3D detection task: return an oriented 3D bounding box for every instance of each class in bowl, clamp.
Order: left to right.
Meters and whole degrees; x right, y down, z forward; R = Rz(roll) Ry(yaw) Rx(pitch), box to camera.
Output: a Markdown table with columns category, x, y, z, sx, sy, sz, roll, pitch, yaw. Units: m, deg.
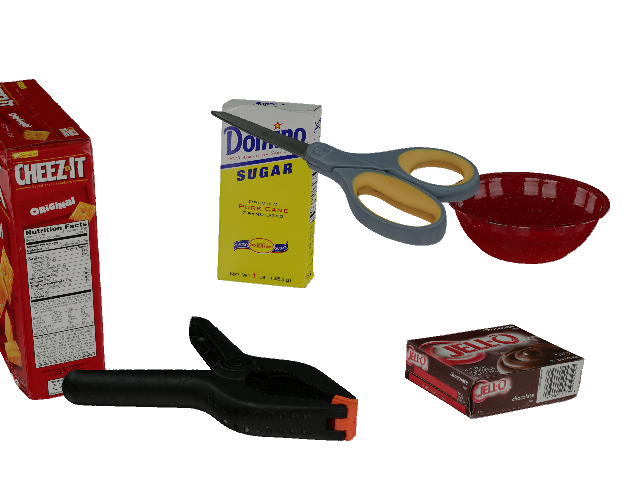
| category | x | y | z | sx | sy | sz | roll | pitch | yaw |
| --- | --- | --- | --- | --- | --- | --- | --- | --- | --- |
| clamp | -0.062 | 0.104 | 0.802 | 0.210 | 0.036 | 0.164 | 9 | 18 | 22 |
| bowl | 0.207 | -0.019 | 1.078 | 0.162 | 0.055 | 0.162 | 0 | 23 | 0 |

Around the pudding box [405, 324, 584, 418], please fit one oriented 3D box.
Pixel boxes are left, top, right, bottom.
| category | x | y | z | sx | sy | sz | roll | pitch | yaw |
| --- | --- | --- | --- | --- | --- | --- | --- | --- | --- |
| pudding box | 0.138 | 0.102 | 0.853 | 0.113 | 0.039 | 0.090 | -3 | 16 | -30 |

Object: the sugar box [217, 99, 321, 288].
| category | x | y | z | sx | sy | sz | roll | pitch | yaw |
| --- | --- | --- | --- | --- | --- | --- | --- | --- | --- |
| sugar box | -0.051 | -0.046 | 1.041 | 0.093 | 0.176 | 0.048 | 5 | 17 | 9 |

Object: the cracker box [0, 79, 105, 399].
| category | x | y | z | sx | sy | sz | roll | pitch | yaw |
| --- | --- | --- | --- | --- | --- | --- | --- | --- | --- |
| cracker box | -0.234 | -0.003 | 0.861 | 0.072 | 0.214 | 0.164 | -11 | 28 | -26 |

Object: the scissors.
| category | x | y | z | sx | sy | sz | roll | pitch | yaw |
| --- | --- | --- | --- | --- | --- | --- | --- | --- | --- |
| scissors | 0.021 | -0.058 | 0.698 | 0.096 | 0.016 | 0.202 | -25 | 44 | -27 |
